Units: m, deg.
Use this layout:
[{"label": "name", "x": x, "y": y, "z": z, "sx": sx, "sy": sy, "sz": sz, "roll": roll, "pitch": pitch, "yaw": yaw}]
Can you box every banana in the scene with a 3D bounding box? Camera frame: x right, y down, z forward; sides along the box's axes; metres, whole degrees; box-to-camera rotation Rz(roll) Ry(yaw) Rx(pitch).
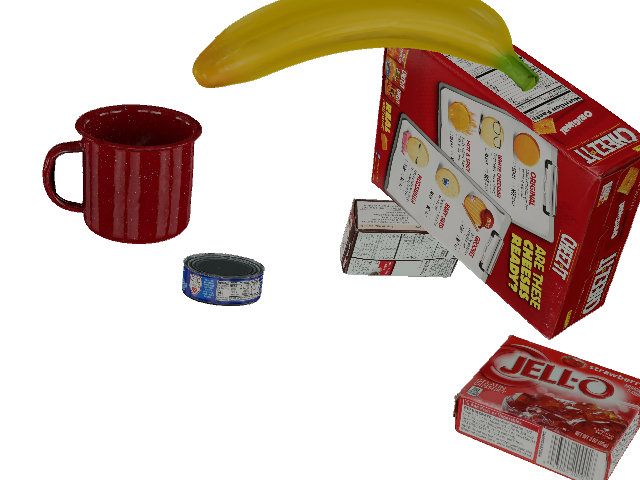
[{"label": "banana", "x": 0.025, "y": -0.118, "z": 0.609, "sx": 0.197, "sy": 0.069, "sz": 0.037, "roll": -2, "pitch": -41, "yaw": -8}]

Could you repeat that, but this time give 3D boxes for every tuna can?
[{"label": "tuna can", "x": -0.103, "y": 0.041, "z": 1.128, "sx": 0.086, "sy": 0.034, "sz": 0.086, "roll": 6, "pitch": 14, "yaw": -2}]

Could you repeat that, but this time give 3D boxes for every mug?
[{"label": "mug", "x": -0.149, "y": -0.048, "z": 0.803, "sx": 0.117, "sy": 0.081, "sz": 0.093, "roll": -5, "pitch": 28, "yaw": -22}]

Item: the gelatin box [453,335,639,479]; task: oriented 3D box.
[{"label": "gelatin box", "x": 0.129, "y": 0.092, "z": 0.594, "sx": 0.089, "sy": 0.030, "sz": 0.073, "roll": 19, "pitch": 33, "yaw": 28}]

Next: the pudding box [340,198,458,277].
[{"label": "pudding box", "x": 0.080, "y": -0.001, "z": 1.022, "sx": 0.113, "sy": 0.039, "sz": 0.090, "roll": 0, "pitch": -30, "yaw": -7}]

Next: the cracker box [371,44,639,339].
[{"label": "cracker box", "x": 0.134, "y": -0.057, "z": 0.801, "sx": 0.072, "sy": 0.164, "sz": 0.214, "roll": -28, "pitch": 53, "yaw": -27}]
